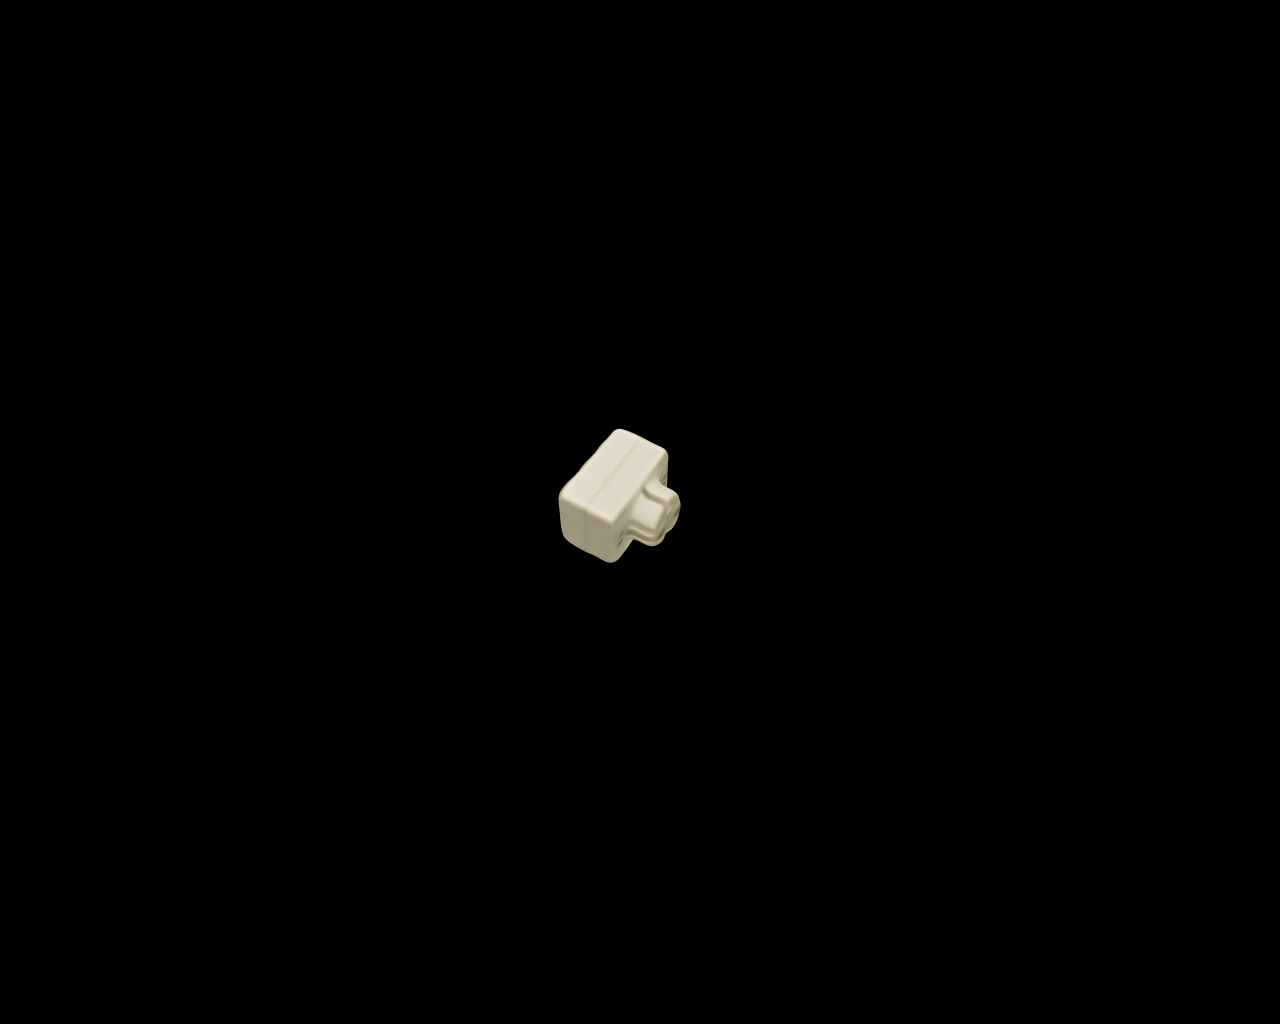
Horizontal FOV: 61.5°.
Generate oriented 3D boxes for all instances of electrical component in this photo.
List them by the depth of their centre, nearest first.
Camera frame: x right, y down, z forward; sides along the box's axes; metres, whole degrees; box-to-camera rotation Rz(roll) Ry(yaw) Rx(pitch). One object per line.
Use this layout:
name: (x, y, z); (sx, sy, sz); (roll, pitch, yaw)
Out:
electrical component: (0.001, -0.003, 0.650); (0.077, 0.066, 0.047); (27, -32, 18)
